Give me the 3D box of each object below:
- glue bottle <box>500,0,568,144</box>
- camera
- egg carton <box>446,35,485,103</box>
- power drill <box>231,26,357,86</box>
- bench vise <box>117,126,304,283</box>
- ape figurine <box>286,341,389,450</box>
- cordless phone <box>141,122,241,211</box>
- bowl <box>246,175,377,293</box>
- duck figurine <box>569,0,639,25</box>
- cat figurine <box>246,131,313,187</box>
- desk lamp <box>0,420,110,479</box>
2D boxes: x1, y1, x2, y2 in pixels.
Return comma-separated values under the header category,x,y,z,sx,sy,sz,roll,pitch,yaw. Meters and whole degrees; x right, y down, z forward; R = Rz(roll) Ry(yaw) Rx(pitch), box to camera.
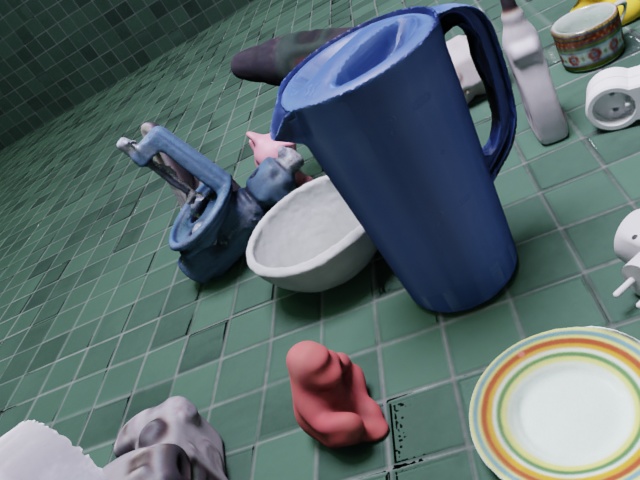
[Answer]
category,x,y,z,sx,sy,sz,roll,pitch,yaw
glue bottle,0.219,-0.189,0.604,0.037,0.173,0.078,-21,33,20
camera,-0.151,0.213,0.459,0.137,0.101,0.143,-32,31,3
egg carton,0.174,-0.221,0.793,0.150,0.070,0.107,-28,31,9
power drill,0.015,-0.178,0.746,0.228,0.209,0.076,-7,40,37
bench vise,-0.133,-0.073,0.726,0.207,0.220,0.121,-41,32,-11
ape figurine,0.005,0.117,0.456,0.076,0.092,0.078,-12,37,32
cordless phone,-0.188,-0.087,0.830,0.094,0.185,0.147,-48,34,-22
bowl,0.006,0.002,0.633,0.167,0.075,0.167,-24,32,16
duck figurine,0.365,-0.323,0.740,0.104,0.086,0.077,-6,41,38
cat figurine,-0.067,-0.117,0.825,0.067,0.118,0.127,-39,31,-9
desk lamp,-0.161,0.241,0.319,0.117,0.214,0.203,-6,41,38
